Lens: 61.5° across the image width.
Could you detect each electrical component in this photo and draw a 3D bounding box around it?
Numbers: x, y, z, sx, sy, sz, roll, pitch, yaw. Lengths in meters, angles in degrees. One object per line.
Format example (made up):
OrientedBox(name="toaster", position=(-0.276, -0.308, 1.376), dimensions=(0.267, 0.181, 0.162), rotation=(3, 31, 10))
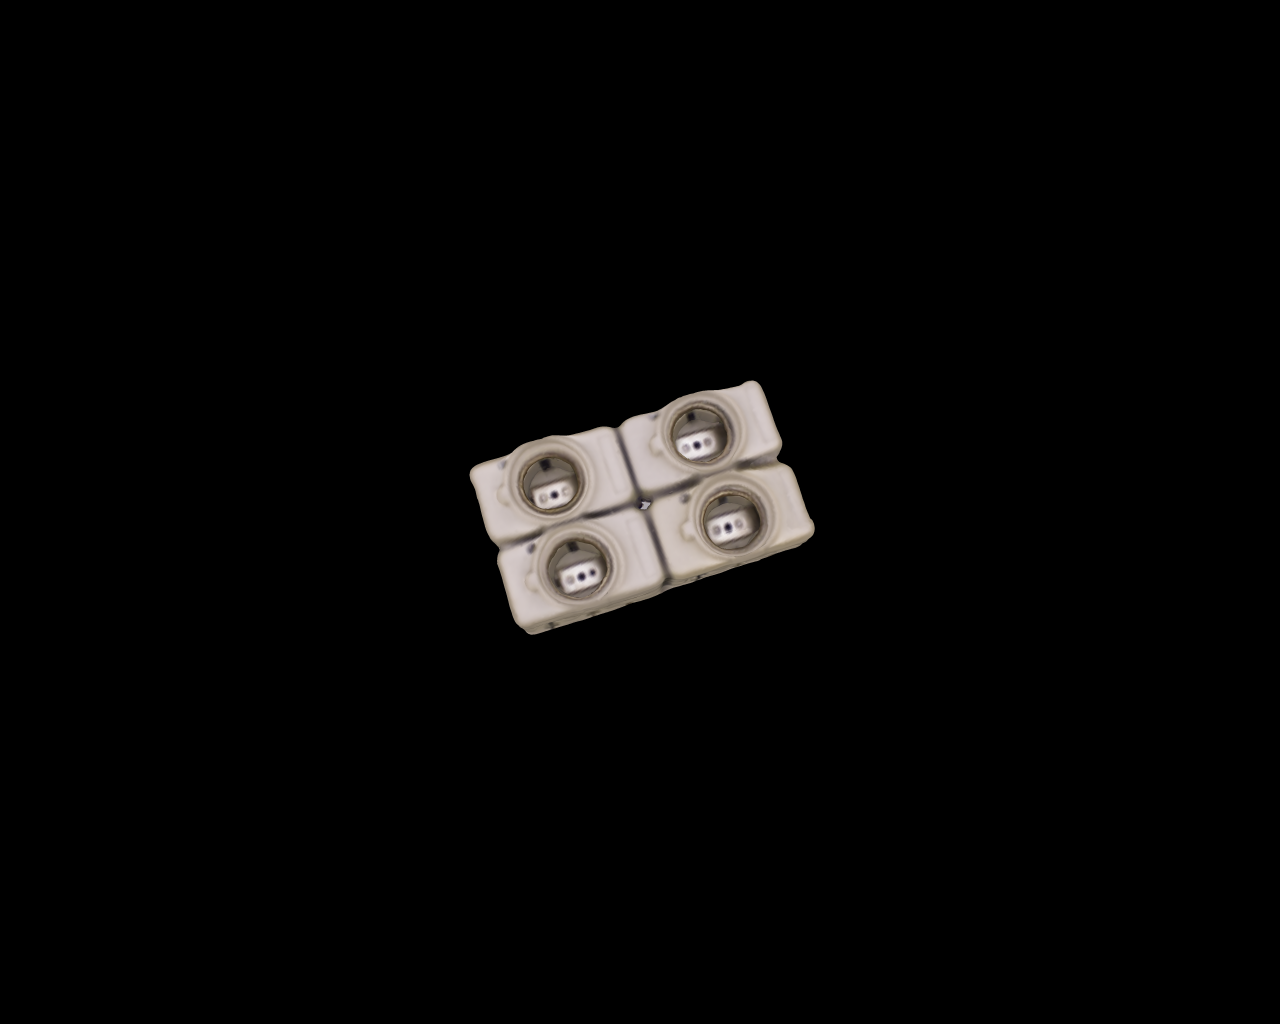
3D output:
OrientedBox(name="electrical component", position=(0.001, -0.003, 0.650), dimensions=(0.186, 0.105, 0.060), rotation=(-18, -11, -4))
